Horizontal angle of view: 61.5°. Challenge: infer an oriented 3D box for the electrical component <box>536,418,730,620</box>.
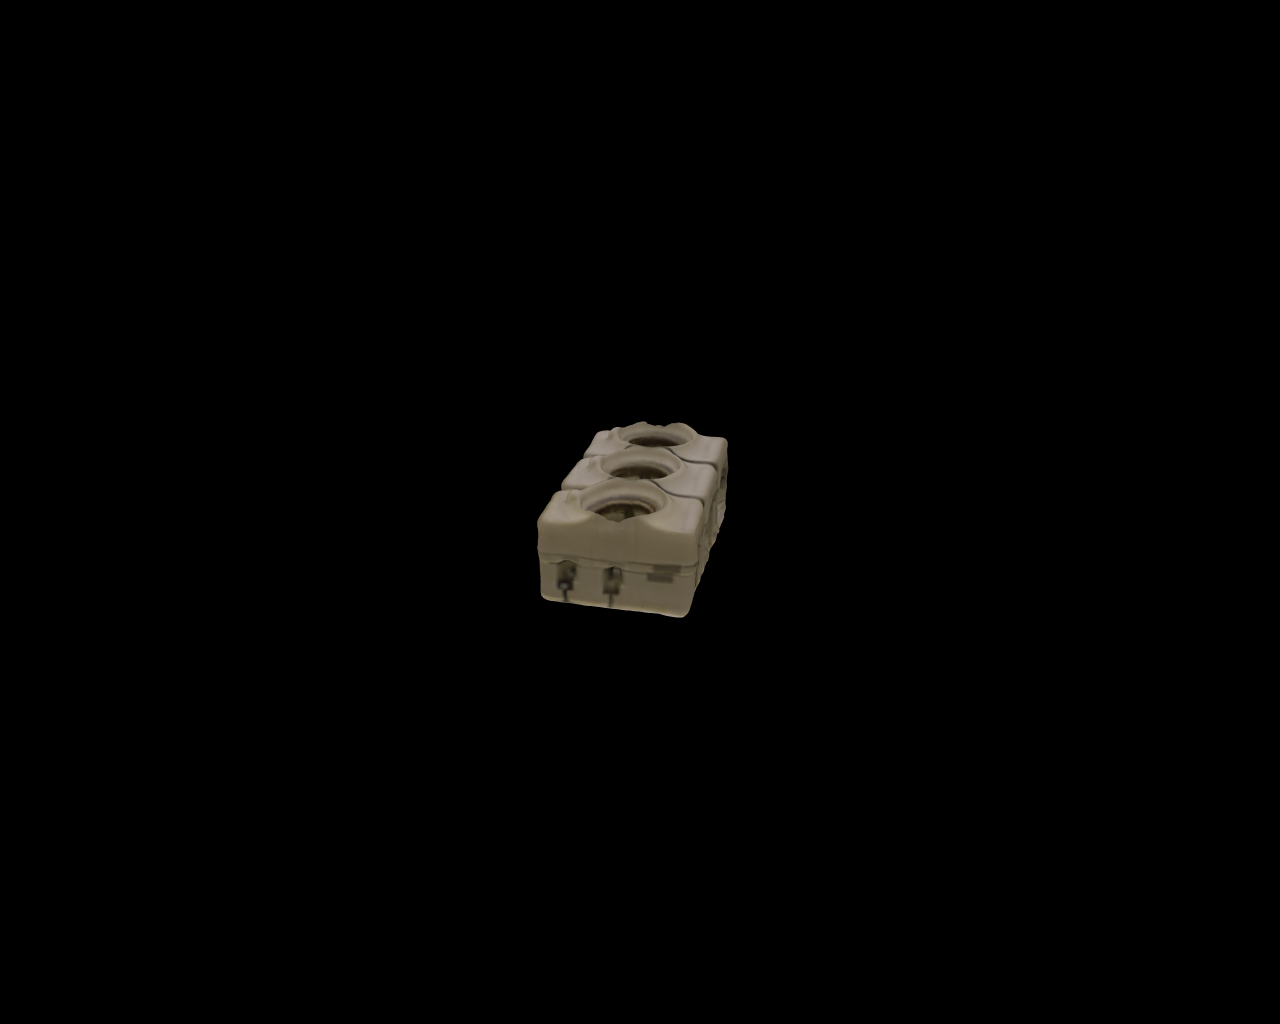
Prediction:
[{"bbox_3d":[0.001,-0.003,0.650,0.089,0.061,0.150,5,25,10],"label":"electrical component"}]
